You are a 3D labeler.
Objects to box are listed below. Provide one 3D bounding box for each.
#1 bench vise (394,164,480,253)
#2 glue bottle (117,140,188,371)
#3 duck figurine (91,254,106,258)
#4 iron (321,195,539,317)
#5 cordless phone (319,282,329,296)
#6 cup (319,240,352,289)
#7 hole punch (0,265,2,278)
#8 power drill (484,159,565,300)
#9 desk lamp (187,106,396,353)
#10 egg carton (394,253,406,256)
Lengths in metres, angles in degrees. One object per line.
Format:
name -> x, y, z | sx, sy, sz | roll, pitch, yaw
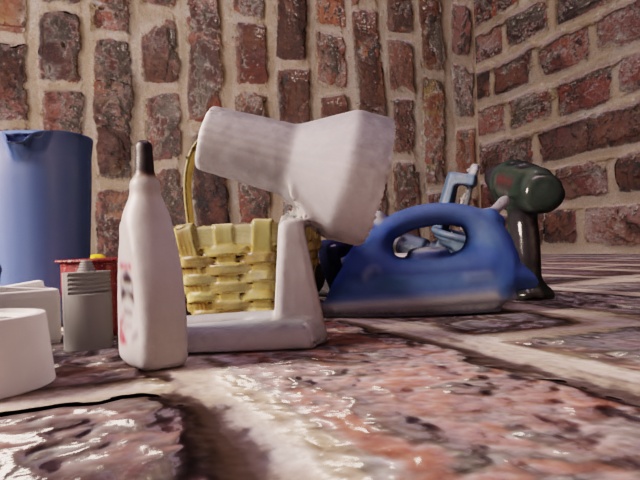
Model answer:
bench vise -> 0.218, -0.021, 1.013 | 0.207, 0.220, 0.122 | -2, 0, 10
glue bottle -> -0.134, 0.009, 0.444 | 0.037, 0.173, 0.077 | -2, 0, -37
duck figurine -> -0.392, 0.068, 1.001 | 0.077, 0.086, 0.104 | -2, 0, -9
iron -> 0.126, 0.018, 0.706 | 0.258, 0.141, 0.118 | -2, 0, -8
cordless phone -> 0.009, 0.004, 1.005 | 0.147, 0.185, 0.094 | -2, 0, 37
cup -> 0.038, 0.045, 0.776 | 0.091, 0.095, 0.118 | -2, 0, 22
hole punch -> -0.313, 0.057, 0.460 | 0.109, 0.091, 0.101 | -2, 0, -25
power drill -> 0.292, -0.020, 0.850 | 0.075, 0.208, 0.229 | -2, 0, -1
desk lamp -> -0.032, -0.014, 0.517 | 0.203, 0.213, 0.118 | -2, 0, -7
egg carton -> 0.155, 0.056, 0.943 | 0.150, 0.069, 0.107 | -2, 0, 14
